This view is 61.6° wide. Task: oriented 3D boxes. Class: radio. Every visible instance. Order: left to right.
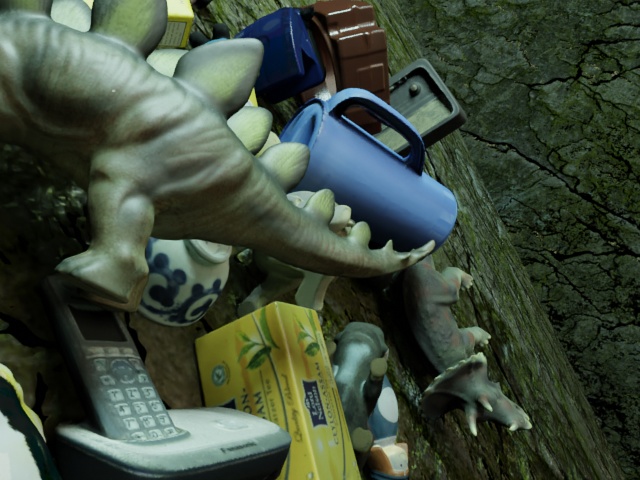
[{"bbox_3d":[0.131,-0.209,0.968,0.073,0.230,0.131,9,53,-64],"label":"radio"}]

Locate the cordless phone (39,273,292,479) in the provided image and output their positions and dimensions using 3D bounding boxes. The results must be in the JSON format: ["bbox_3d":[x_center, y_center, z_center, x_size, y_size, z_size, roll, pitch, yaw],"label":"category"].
[{"bbox_3d":[-0.118,0.103,0.376,0.146,0.088,0.184,18,31,-56],"label":"cordless phone"}]

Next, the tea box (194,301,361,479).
[{"bbox_3d":[-0.036,0.148,0.446,0.068,0.098,0.170,22,45,-56],"label":"tea box"}]

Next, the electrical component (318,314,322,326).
[{"bbox_3d":[-0.025,0.116,0.559,0.078,0.045,0.102,57,26,-8],"label":"electrical component"}]

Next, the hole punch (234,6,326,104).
[{"bbox_3d":[-0.067,-0.261,0.768,0.092,0.142,0.115,-35,106,-58],"label":"hole punch"}]

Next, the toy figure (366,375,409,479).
[{"bbox_3d":[0.068,0.224,0.618,0.064,0.057,0.154,-4,64,-21],"label":"toy figure"}]

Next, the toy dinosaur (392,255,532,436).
[{"bbox_3d":[0.177,0.117,0.846,0.192,0.131,0.405,2,62,-64],"label":"toy dinosaur"}]

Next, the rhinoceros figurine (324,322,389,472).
[{"bbox_3d":[0.032,0.159,0.556,0.190,0.073,0.111,-69,161,-46],"label":"rhinoceros figurine"}]

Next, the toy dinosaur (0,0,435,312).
[{"bbox_3d":[-0.109,-0.055,0.347,0.471,0.105,0.198,33,72,-26],"label":"toy dinosaur"}]

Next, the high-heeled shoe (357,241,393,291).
[{"bbox_3d":[0.058,-0.044,0.843,0.145,0.086,0.249,33,42,-53],"label":"high-heeled shoe"}]

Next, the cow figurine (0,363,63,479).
[{"bbox_3d":[-0.157,0.146,0.261,0.167,0.068,0.098,61,19,-4],"label":"cow figurine"}]

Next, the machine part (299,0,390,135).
[{"bbox_3d":[0.026,-0.269,0.857,0.202,0.087,0.200,-131,-152,-55],"label":"machine part"}]

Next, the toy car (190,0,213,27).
[{"bbox_3d":[-0.184,-0.337,0.709,0.089,0.053,0.202,45,31,-25],"label":"toy car"}]

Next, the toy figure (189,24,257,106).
[{"bbox_3d":[-0.111,-0.176,0.650,0.089,0.082,0.180,28,39,-52],"label":"toy figure"}]

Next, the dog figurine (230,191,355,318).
[{"bbox_3d":[-0.004,-0.004,0.584,0.190,0.172,0.121,-28,101,-58],"label":"dog figurine"}]

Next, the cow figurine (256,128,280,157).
[{"bbox_3d":[-0.127,-0.098,0.469,0.195,0.085,0.127,17,32,-16],"label":"cow figurine"}]
